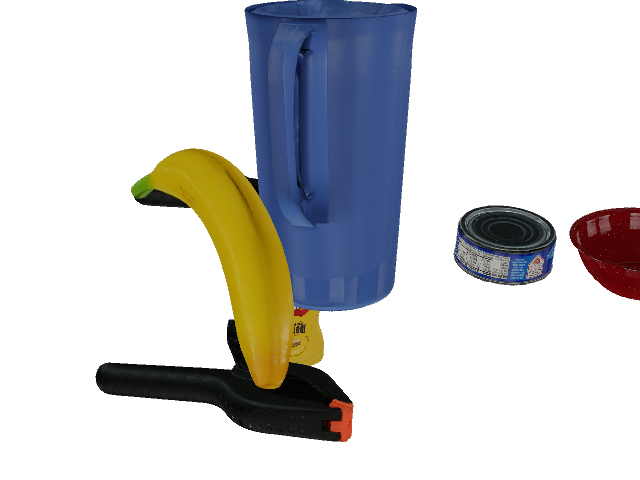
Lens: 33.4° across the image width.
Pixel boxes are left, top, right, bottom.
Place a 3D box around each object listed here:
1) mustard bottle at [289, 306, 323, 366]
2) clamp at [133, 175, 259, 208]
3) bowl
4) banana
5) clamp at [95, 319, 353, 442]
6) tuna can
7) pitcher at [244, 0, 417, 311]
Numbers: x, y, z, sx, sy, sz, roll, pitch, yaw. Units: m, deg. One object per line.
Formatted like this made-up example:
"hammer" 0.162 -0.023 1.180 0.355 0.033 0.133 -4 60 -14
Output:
"mustard bottle" -0.041 0.080 1.451 0.096 0.192 0.058 -4 23 -15
"clamp" -0.094 -0.043 1.034 0.172 0.039 0.120 16 30 38
"bowl" 0.350 0.020 1.156 0.162 0.055 0.162 -1 26 0
"banana" -0.056 0.000 0.641 0.037 0.070 0.198 4 35 -37
"clamp" -0.054 0.113 0.873 0.210 0.036 0.164 12 20 31
"tuna can" 0.160 0.003 0.923 0.086 0.034 0.086 2 29 -1
"pitcher" 0.004 -0.068 0.850 0.149 0.243 0.145 -9 20 -25
